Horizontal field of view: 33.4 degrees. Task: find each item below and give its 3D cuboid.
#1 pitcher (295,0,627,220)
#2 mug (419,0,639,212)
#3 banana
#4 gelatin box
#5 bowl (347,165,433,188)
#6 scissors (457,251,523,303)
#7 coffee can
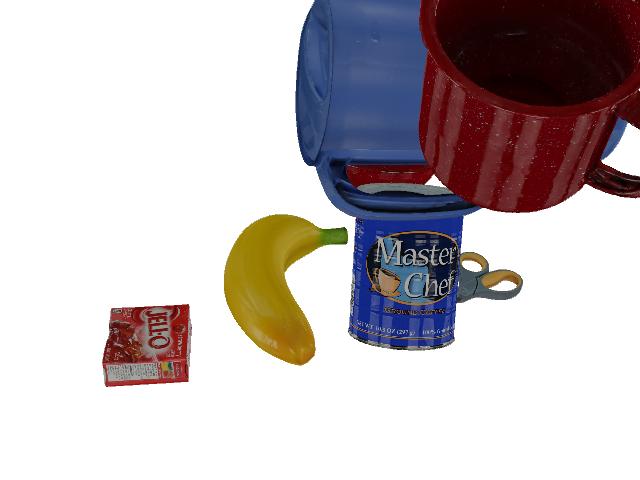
[{"bbox_3d":[0.105,-0.106,0.808,0.242,0.149,0.145,2,31,-12],"label":"pitcher"},{"bbox_3d":[0.093,-0.058,0.438,0.117,0.093,0.081,34,-25,18],"label":"mug"},{"bbox_3d":[-0.026,0.020,0.661,0.069,0.037,0.197,0,22,8],"label":"banana"},{"bbox_3d":[-0.154,0.092,0.956,0.073,0.030,0.089,-3,30,-3],"label":"gelatin box"},{"bbox_3d":[0.060,-0.087,1.203,0.162,0.055,0.162,6,27,-3],"label":"bowl"},{"bbox_3d":[0.162,0.053,1.292,0.201,0.016,0.096,-8,39,-37],"label":"scissors"},{"bbox_3d":[0.081,0.022,1.008,0.103,0.140,0.103,3,11,-1],"label":"coffee can"}]
